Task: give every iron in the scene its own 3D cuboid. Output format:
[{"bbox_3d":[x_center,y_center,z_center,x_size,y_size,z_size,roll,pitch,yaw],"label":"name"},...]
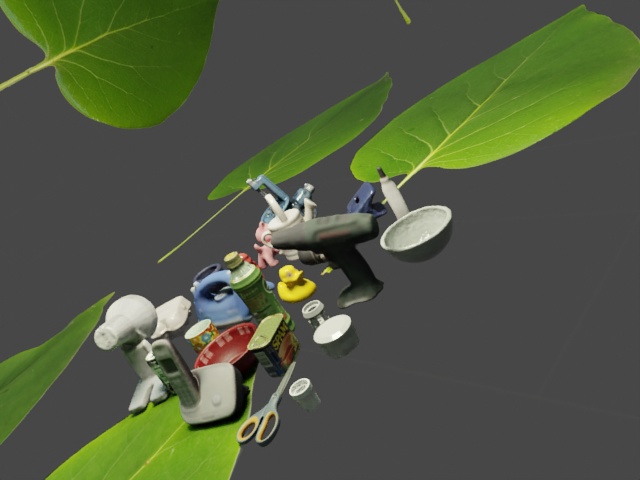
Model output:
[{"bbox_3d":[-0.249,0.141,1.452,0.257,0.142,0.119,-17,25,30],"label":"iron"}]

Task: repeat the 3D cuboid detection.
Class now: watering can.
[{"bbox_3d":[-0.088,-0.050,1.593,0.173,0.194,0.100,-40,23,-23],"label":"watering can"}]

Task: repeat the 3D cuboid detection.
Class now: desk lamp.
[{"bbox_3d":[-0.432,0.254,1.340,0.118,0.214,0.203,-28,21,7],"label":"desk lamp"}]

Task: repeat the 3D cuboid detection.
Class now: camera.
[{"bbox_3d":[0.013,0.005,1.465,0.136,0.101,0.143,-15,26,34],"label":"camera"}]

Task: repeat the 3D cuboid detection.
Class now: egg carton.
[{"bbox_3d":[-0.409,0.220,1.585,0.107,0.069,0.150,-28,21,6],"label":"egg carton"}]

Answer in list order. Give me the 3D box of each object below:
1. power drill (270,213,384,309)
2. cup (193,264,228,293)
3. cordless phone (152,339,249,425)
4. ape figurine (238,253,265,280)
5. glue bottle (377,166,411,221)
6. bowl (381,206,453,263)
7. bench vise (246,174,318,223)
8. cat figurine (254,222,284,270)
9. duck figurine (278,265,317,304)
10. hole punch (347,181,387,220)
[{"bbox_3d":[0.034,0.039,1.212,0.229,0.209,0.075,-22,23,21],"label":"power drill"},{"bbox_3d":[-0.286,0.127,1.595,0.117,0.095,0.092,-2,35,51],"label":"cup"},{"bbox_3d":[-0.237,0.262,1.106,0.147,0.185,0.094,-20,24,25],"label":"cordless phone"},{"bbox_3d":[-0.202,0.078,1.599,0.076,0.092,0.078,-18,24,29],"label":"ape figurine"},{"bbox_3d":[0.179,-0.105,1.393,0.037,0.173,0.078,-29,21,4],"label":"glue bottle"},{"bbox_3d":[0.220,0.000,1.242,0.167,0.075,0.167,-26,22,12],"label":"bowl"},{"bbox_3d":[-0.124,-0.126,1.773,0.121,0.220,0.208,-3,35,50],"label":"bench vise"},{"bbox_3d":[-0.157,0.005,1.666,0.067,0.118,0.128,-18,24,29],"label":"cat figurine"},{"bbox_3d":[-0.068,0.101,1.381,0.104,0.086,0.078,-10,29,42],"label":"duck figurine"},{"bbox_3d":[0.118,-0.097,1.569,0.101,0.091,0.108,-30,21,2],"label":"hole punch"}]
